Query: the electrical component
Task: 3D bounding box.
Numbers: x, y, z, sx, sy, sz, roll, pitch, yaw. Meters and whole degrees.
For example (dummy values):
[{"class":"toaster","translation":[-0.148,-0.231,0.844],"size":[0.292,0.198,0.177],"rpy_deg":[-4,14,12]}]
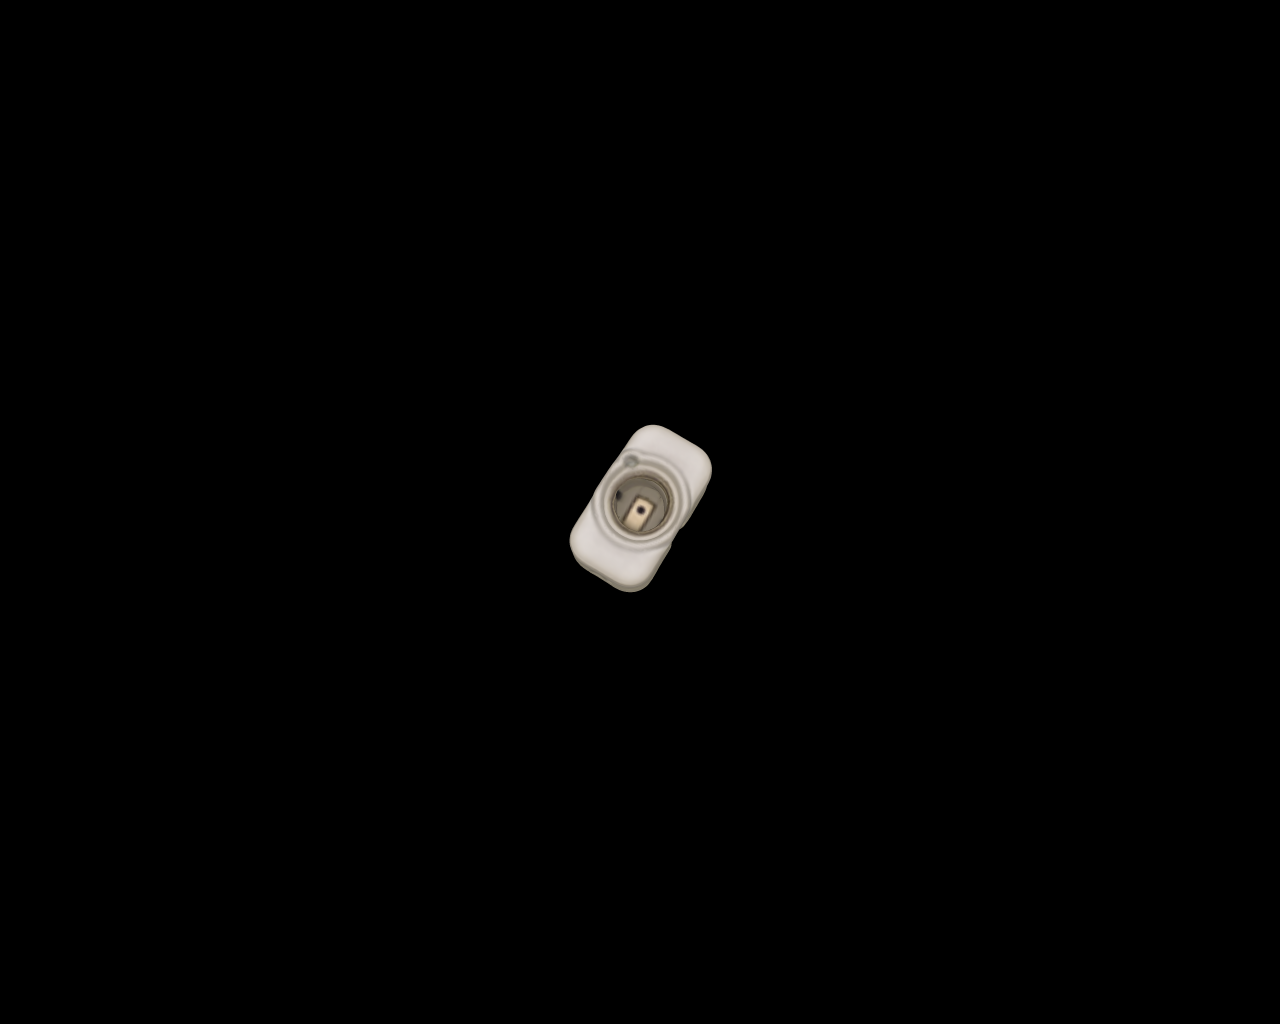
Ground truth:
[{"class":"electrical component","translation":[0.001,-0.003,0.650],"size":[0.054,0.095,0.059],"rpy_deg":[31,-7,5]}]
